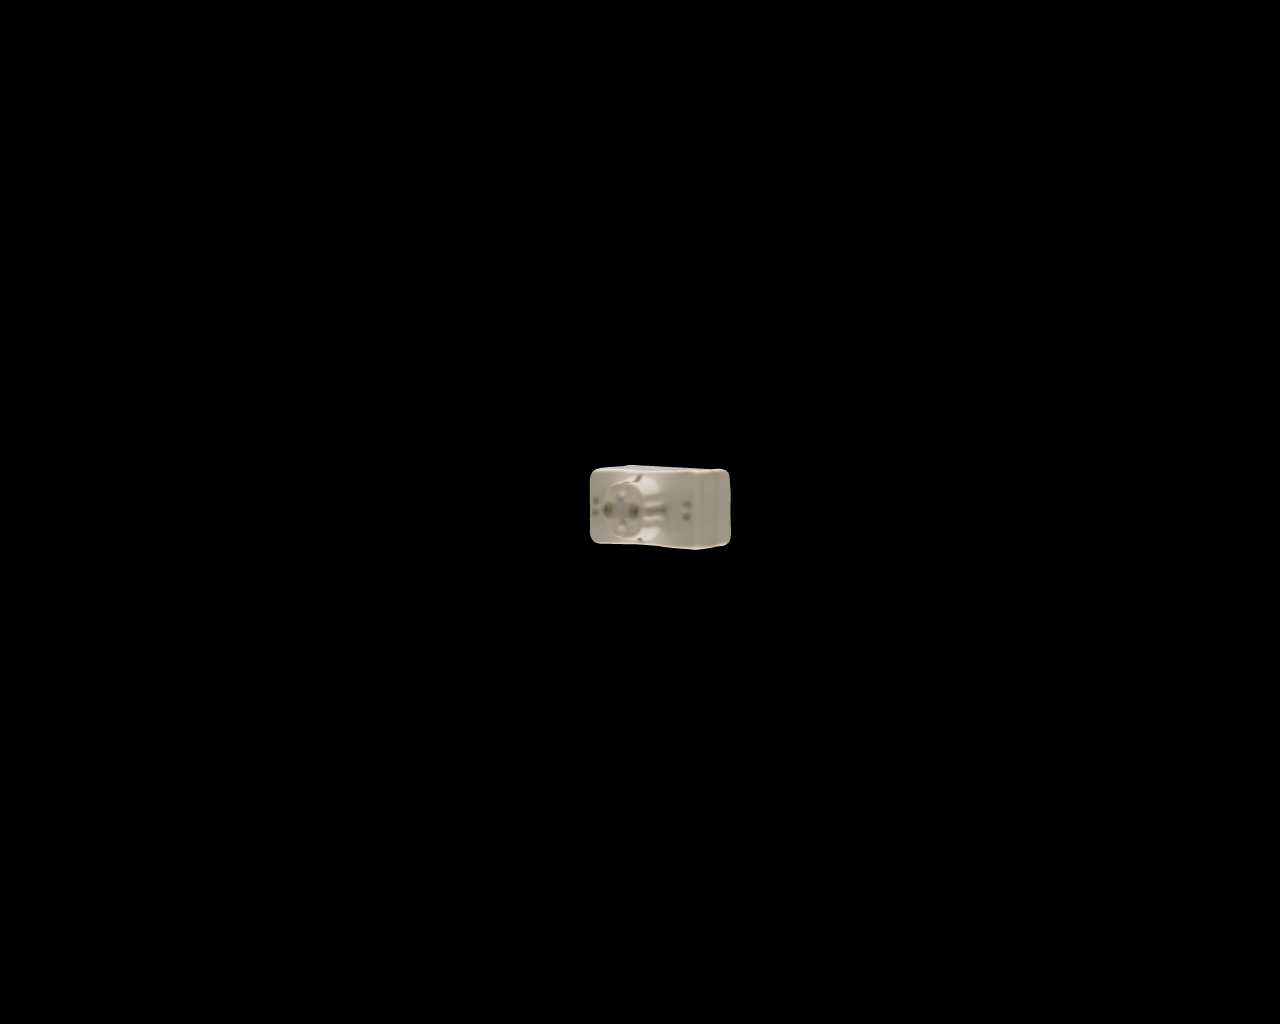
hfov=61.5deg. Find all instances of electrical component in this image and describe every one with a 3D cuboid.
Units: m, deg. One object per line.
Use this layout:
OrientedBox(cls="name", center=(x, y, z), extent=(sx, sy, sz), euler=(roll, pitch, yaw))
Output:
OrientedBox(cls="electrical component", center=(0.001, -0.003, 0.650), extent=(0.083, 0.047, 0.076), euler=(3, 5, 37))
